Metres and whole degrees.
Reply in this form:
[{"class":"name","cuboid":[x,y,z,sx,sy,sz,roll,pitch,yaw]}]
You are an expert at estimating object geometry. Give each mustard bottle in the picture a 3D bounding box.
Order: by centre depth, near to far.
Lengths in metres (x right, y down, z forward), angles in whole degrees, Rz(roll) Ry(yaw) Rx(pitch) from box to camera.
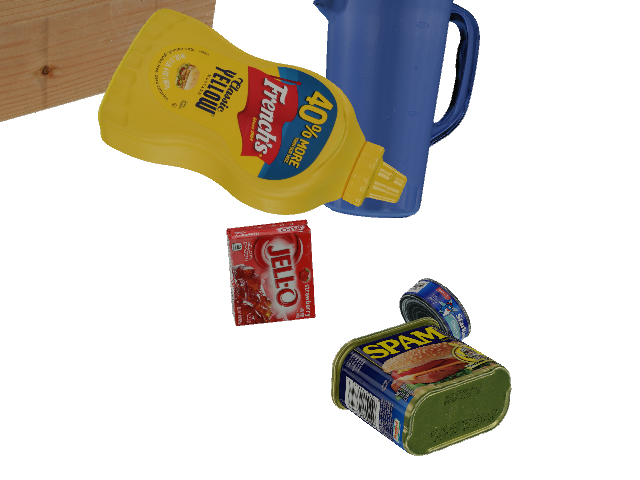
[{"class":"mustard bottle","cuboid":[-0.036,-0.069,0.676,0.191,0.096,0.058,24,-24,3]}]

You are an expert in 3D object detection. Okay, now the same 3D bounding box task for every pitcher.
[{"class":"pitcher","cuboid":[0.075,-0.150,1.149,0.149,0.243,0.144,9,10,25]}]

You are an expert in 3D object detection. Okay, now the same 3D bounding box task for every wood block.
[{"class":"wood block","cuboid":[-0.192,-0.174,0.843,0.205,0.091,0.090,-23,53,-35]}]

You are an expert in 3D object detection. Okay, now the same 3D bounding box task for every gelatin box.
[{"class":"gelatin box","cuboid":[-0.044,0.029,0.949,0.073,0.089,0.030,-6,25,-8]}]

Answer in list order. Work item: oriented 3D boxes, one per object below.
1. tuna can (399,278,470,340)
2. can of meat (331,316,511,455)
[{"class":"tuna can","cuboid":[0.133,0.088,1.247,0.033,0.086,0.086,-37,17,-24]},{"class":"can of meat","cuboid":[0.073,0.104,0.761,0.101,0.057,0.084,-13,27,-33]}]
